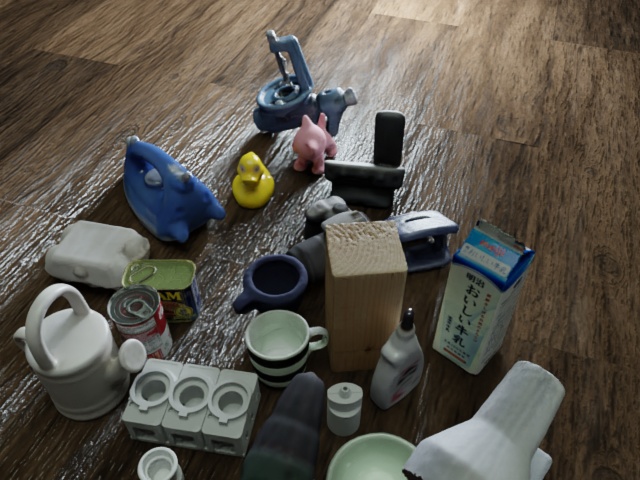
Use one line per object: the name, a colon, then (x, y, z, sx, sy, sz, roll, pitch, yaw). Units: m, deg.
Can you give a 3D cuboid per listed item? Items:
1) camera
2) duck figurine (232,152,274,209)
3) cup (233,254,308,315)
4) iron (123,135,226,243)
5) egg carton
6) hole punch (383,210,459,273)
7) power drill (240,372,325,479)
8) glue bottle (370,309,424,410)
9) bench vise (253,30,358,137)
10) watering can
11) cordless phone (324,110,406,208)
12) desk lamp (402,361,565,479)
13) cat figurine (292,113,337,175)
camera: (0.008, 0.003, 0.909, 0.137, 0.101, 0.142, -24, 50, -22)
duck figurine: (-0.123, -0.121, 1.041, 0.077, 0.086, 0.104, 2, 45, 2)
cup: (-0.072, 0.089, 0.828, 0.118, 0.095, 0.091, -34, 54, -29)
iron: (-0.281, -0.110, 0.990, 0.257, 0.141, 0.119, 35, 55, 30)
egg carton: (-0.350, 0.027, 0.904, 0.150, 0.069, 0.107, 9, 46, 8)
hole punch: (0.157, -0.012, 0.933, 0.109, 0.091, 0.101, -11, 46, -11)
power drill: (-0.045, 0.274, 0.565, 0.075, 0.208, 0.230, 12, 47, 12)
glue bottle: (0.102, 0.144, 0.720, 0.078, 0.173, 0.037, -34, 54, -29)
bench vise: (-0.035, -0.315, 1.140, 0.207, 0.220, 0.121, -10, 46, -10)
watering can: (-0.301, 0.133, 0.712, 0.173, 0.194, 0.101, -5, 45, -5)
cordless phone: (0.081, -0.155, 1.008, 0.147, 0.185, 0.094, 4, 45, 4)
desk lamp: (0.179, 0.233, 0.604, 0.117, 0.214, 0.204, 31, 53, 27)
cat figurine: (-0.012, -0.190, 1.089, 0.067, 0.118, 0.128, 14, 47, 14)
